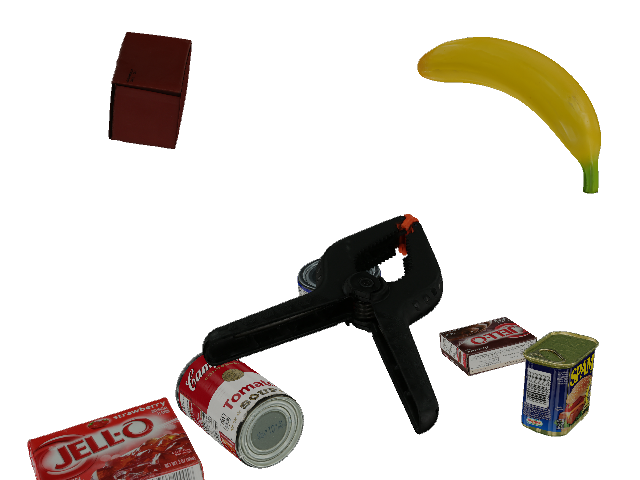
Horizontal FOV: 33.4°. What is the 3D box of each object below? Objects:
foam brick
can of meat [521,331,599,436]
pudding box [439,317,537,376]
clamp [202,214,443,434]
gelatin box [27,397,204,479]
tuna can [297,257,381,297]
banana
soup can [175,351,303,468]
[{"bbox_3d":[-0.130,-0.116,0.815,0.053,0.051,0.078,8,40,-5],"label":"foam brick"},{"bbox_3d":[0.256,0.154,1.149,0.058,0.084,0.101,11,17,32],"label":"can of meat"},{"bbox_3d":[0.240,0.150,1.526,0.113,0.039,0.090,-14,18,-16],"label":"pudding box"},{"bbox_3d":[0.039,0.050,0.759,0.165,0.036,0.209,21,40,22],"label":"clamp"},{"bbox_3d":[-0.120,0.132,0.624,0.089,0.030,0.073,-15,27,-18],"label":"gelatin box"},{"bbox_3d":[0.020,0.046,1.075,0.086,0.034,0.086,-4,25,2],"label":"tuna can"},{"bbox_3d":[0.146,-0.114,0.808,0.037,0.070,0.198,2,32,-44],"label":"banana"},{"bbox_3d":[-0.070,0.143,0.910,0.068,0.068,0.102,0,17,-38],"label":"soup can"}]
